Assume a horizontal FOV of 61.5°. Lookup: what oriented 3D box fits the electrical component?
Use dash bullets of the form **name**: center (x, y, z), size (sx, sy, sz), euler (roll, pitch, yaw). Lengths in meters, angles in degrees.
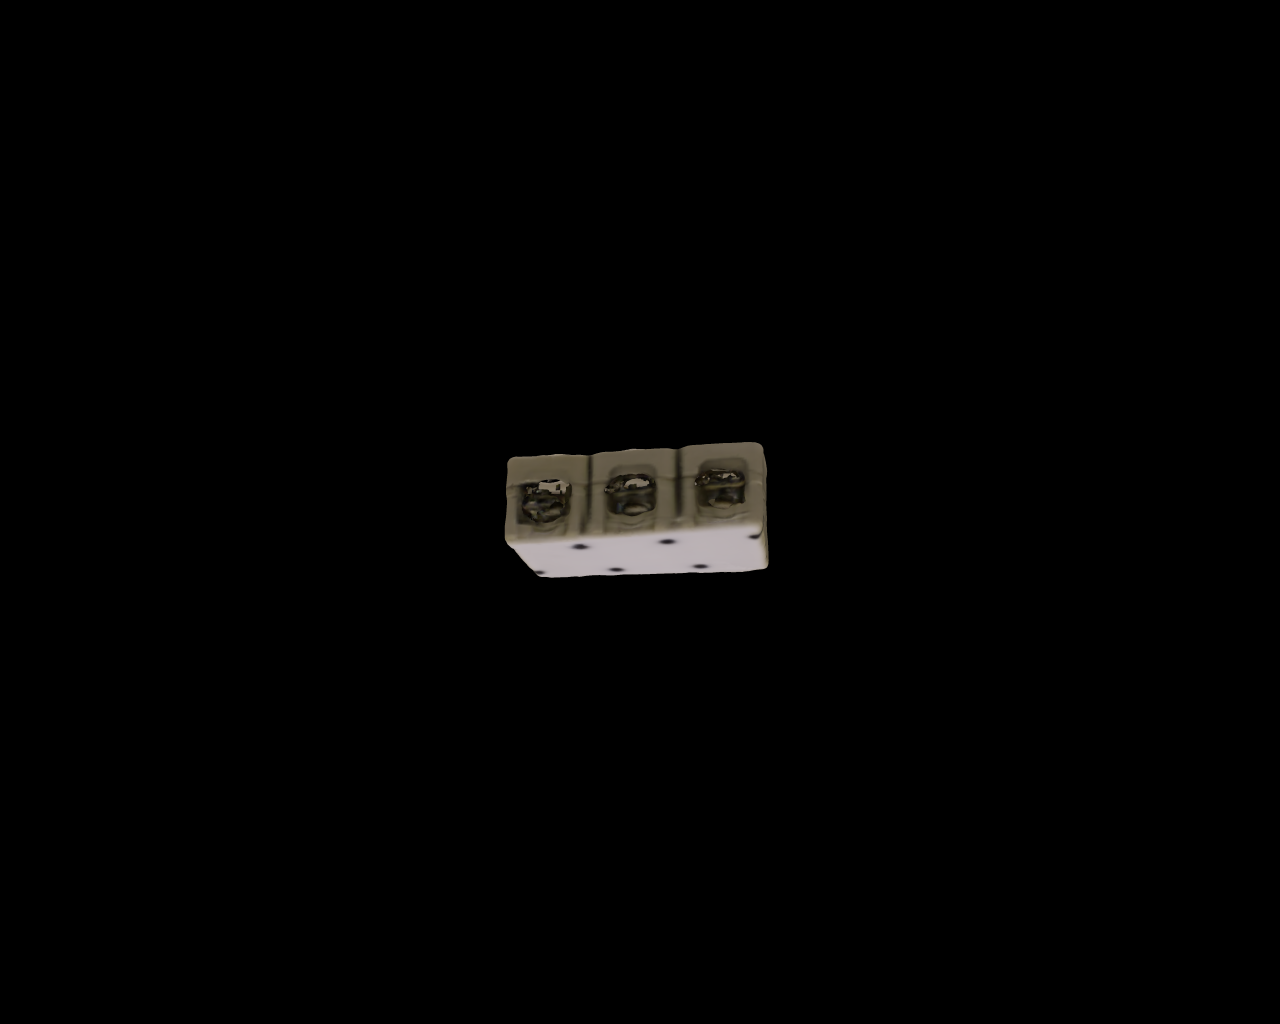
- **electrical component**: center (0.001, -0.003, 0.650), size (0.150, 0.062, 0.089), euler (-2, -19, 7)
